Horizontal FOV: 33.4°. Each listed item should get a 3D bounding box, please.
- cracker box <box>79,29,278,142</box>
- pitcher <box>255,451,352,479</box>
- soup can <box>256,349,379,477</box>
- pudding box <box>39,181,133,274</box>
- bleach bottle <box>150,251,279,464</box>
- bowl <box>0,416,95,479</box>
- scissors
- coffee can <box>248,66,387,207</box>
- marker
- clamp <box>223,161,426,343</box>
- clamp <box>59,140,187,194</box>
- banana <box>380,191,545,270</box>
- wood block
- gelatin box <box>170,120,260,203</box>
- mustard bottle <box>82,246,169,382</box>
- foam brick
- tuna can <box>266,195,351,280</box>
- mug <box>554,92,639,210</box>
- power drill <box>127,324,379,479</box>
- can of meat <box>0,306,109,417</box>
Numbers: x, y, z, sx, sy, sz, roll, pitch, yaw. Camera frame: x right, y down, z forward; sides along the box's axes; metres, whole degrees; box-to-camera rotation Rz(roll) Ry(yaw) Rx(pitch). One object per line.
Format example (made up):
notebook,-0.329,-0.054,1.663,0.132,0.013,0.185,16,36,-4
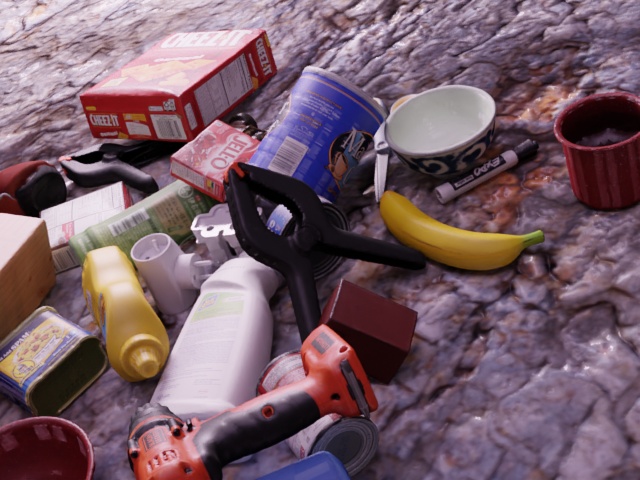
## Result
cracker box,-0.182,-0.206,1.395,0.164,0.072,0.213,5,35,30
pitcher,-0.072,0.259,0.762,0.242,0.149,0.145,-25,10,-9
soup can,-0.003,0.148,0.901,0.068,0.068,0.102,-31,39,-12
pudding box,-0.275,-0.015,1.261,0.113,0.039,0.090,-19,37,1
bleach bottle,-0.084,0.095,1.012,0.103,0.068,0.250,-7,37,20
bowl,-0.261,0.234,0.934,0.162,0.055,0.162,-14,38,11
scissors,0.089,-0.113,1.219,0.096,0.016,0.202,-20,37,3
coffee can,-0.007,-0.099,1.137,0.103,0.102,0.140,25,82,44
marker,0.177,-0.073,1.124,0.121,0.020,0.020,-28,37,-8
clamp,-0.007,0.001,1.016,0.164,0.210,0.036,-37,-4,-28
clamp,-0.254,-0.090,1.341,0.172,0.039,0.120,-9,29,16
banana,0.122,-0.006,1.059,0.198,0.037,0.069,20,34,40
wood block,-0.368,0.062,1.127,0.091,0.090,0.206,7,34,11
gelatin box,-0.109,-0.088,1.170,0.073,0.030,0.089,28,48,19
mustard bottle,-0.185,0.081,1.026,0.058,0.096,0.192,-13,25,-16
foam brick,0.040,0.081,0.946,0.078,0.053,0.051,25,44,-4
tuna can,-0.013,-0.004,1.078,0.086,0.086,0.034,-34,37,-16
mug,0.291,-0.088,1.033,0.117,0.081,0.093,-18,37,5
power drill,-0.060,0.135,0.822,0.187,0.057,0.185,-28,15,-9
can of meat,-0.276,0.125,1.074,0.084,0.057,0.102,21,55,39
